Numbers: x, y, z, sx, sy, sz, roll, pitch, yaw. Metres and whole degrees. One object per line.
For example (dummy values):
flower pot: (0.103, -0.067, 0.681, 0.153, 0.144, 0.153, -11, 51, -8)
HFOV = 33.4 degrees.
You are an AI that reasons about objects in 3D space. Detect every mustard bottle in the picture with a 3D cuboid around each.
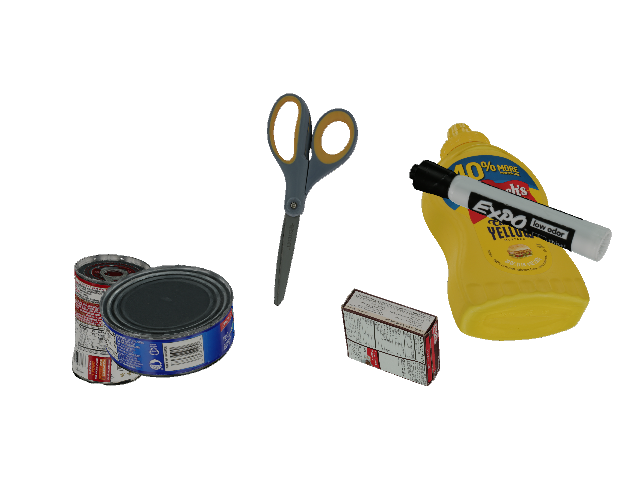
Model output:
mustard bottle: (0.129, -0.017, 0.810, 0.096, 0.191, 0.058, -3, -40, -11)

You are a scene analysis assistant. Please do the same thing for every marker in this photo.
marker: (0.103, -0.019, 0.600, 0.121, 0.020, 0.020, 24, 12, 28)

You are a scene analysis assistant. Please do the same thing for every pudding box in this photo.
pudding box: (0.083, 0.113, 1.248, 0.114, 0.090, 0.039, 16, 46, 25)

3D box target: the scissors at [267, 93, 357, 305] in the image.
scissors: (-0.006, -0.042, 1.021, 0.096, 0.202, 0.016, -6, -3, 5)

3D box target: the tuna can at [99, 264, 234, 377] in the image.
tuna can: (-0.098, 0.052, 0.693, 0.086, 0.034, 0.086, -1, 29, 0)

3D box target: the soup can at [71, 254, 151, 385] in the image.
soup can: (-0.191, 0.072, 0.967, 0.068, 0.102, 0.068, 6, 19, -2)
